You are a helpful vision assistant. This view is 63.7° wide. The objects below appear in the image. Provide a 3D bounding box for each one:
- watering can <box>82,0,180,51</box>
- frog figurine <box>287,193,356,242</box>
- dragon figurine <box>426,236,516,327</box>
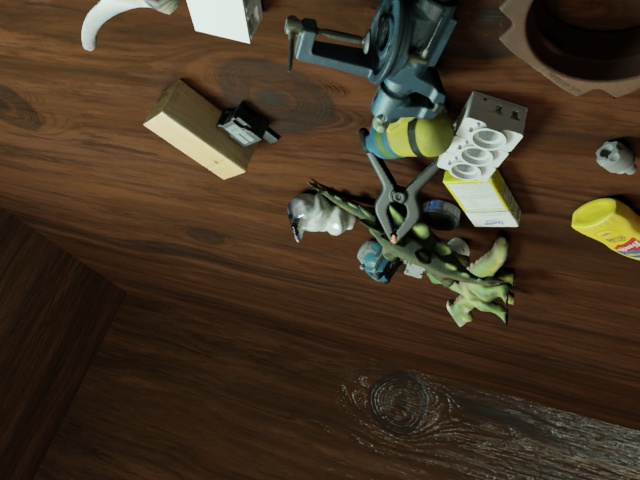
[{"bbox_3d":[-0.298,-0.380,0.729,0.224,0.106,0.341,17,156,3],"label":"watering can"},{"bbox_3d":[0.004,-0.063,1.259,0.160,0.125,0.134,-18,145,-5],"label":"frog figurine"},{"bbox_3d":[0.371,0.100,1.315,0.243,0.124,0.401,13,142,32],"label":"dragon figurine"}]
